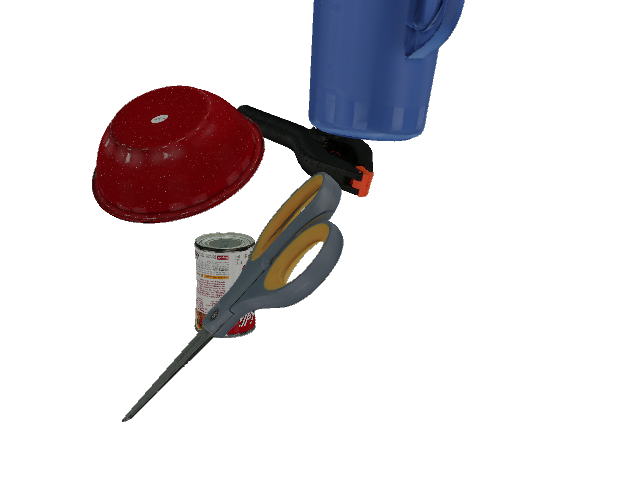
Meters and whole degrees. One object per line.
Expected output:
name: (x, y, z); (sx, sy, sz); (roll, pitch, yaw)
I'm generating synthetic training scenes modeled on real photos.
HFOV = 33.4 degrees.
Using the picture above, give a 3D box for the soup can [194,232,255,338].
soup can: (-0.106, 0.048, 1.177); (0.068, 0.102, 0.068); (1, 17, 0)

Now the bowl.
bowl: (-0.134, -0.088, 0.943); (0.162, 0.055, 0.162); (-9, 42, 8)

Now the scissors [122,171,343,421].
scissors: (-0.049, 0.047, 0.623); (0.016, 0.202, 0.096); (35, 4, -25)

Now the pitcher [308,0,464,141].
pitcher: (0.060, -0.213, 0.944); (0.145, 0.243, 0.149); (8, 15, 7)

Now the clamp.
clamp: (-0.010, -0.101, 1.101); (0.120, 0.039, 0.172); (-13, 40, -22)
